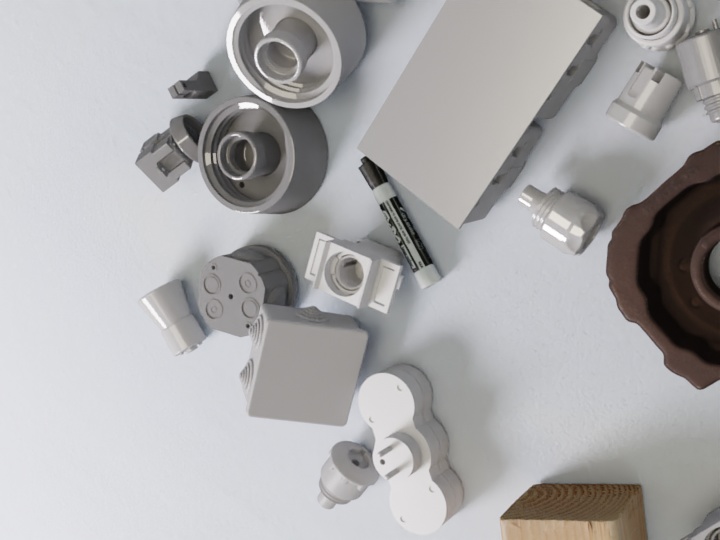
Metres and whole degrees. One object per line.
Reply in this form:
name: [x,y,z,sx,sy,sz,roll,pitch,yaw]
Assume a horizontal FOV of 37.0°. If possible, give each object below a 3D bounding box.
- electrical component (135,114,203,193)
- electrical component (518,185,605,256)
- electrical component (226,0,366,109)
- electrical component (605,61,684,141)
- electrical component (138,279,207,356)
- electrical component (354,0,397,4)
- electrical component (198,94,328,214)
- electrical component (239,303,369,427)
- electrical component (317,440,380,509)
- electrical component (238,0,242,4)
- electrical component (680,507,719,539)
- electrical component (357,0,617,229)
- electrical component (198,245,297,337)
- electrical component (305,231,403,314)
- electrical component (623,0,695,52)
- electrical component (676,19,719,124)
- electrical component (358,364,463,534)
electrical component: [-0.166,-0.107,0.966,0.055,0.066,0.048,-33,116,20]
electrical component: [0.149,-0.042,0.813,0.062,0.043,0.043,35,112,20]
electrical component: [-0.055,-0.182,0.865,0.108,0.060,0.108,12,131,14]
electrical component: [0.206,-0.122,0.774,0.040,0.040,0.046,34,107,20]
electrical component: [-0.172,0.047,1.000,0.044,0.044,0.065,-31,88,28]
electrical component: [-0.001,-0.236,0.865,0.078,0.040,0.040,12,103,27]
electrical component: [-0.089,-0.099,0.922,0.108,0.060,0.108,5,100,27]
electrical component: [-0.049,0.079,0.912,0.100,0.048,0.099,9,106,-18]
electrical component: [-0.016,0.183,0.936,0.048,0.048,0.062,44,122,16]
electrical component: [-0.091,-0.242,0.912,0.078,0.040,0.040,30,111,21]
electrical component: [0.294,0.224,0.765,0.079,0.063,0.121,-42,78,27]
electrical component: [0.096,-0.139,0.817,0.105,0.060,0.186,40,114,17]
electrical component: [-0.100,0.020,0.951,0.080,0.051,0.080,5,100,27]
electrical component: [0.000,0.000,0.887,0.081,0.064,0.042,24,107,23]
electrical component: [0.205,-0.178,0.751,0.048,0.062,0.048,5,100,27]
electrical component: [0.248,-0.132,0.748,0.040,0.040,0.078,-16,90,29]
electrical component: [0.035,0.151,0.886,0.052,0.074,0.138,-18,89,29]
